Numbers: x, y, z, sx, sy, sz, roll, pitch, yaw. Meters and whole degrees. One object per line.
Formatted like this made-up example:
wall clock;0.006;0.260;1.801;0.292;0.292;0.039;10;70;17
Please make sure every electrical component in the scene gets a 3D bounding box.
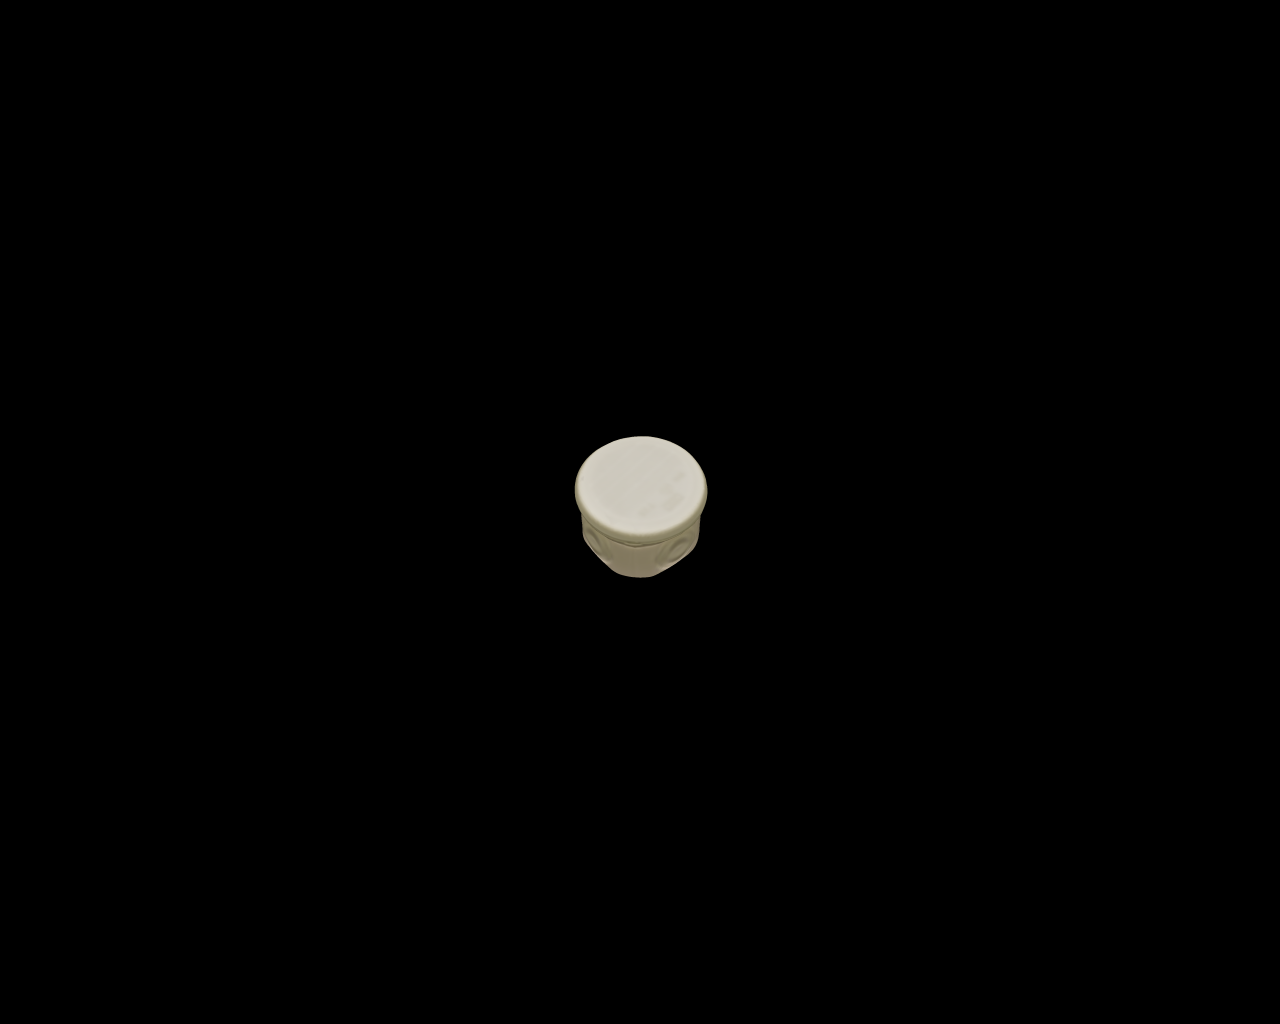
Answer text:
electrical component;0.001;-0.003;0.650;0.080;0.080;0.050;0;-38;0
